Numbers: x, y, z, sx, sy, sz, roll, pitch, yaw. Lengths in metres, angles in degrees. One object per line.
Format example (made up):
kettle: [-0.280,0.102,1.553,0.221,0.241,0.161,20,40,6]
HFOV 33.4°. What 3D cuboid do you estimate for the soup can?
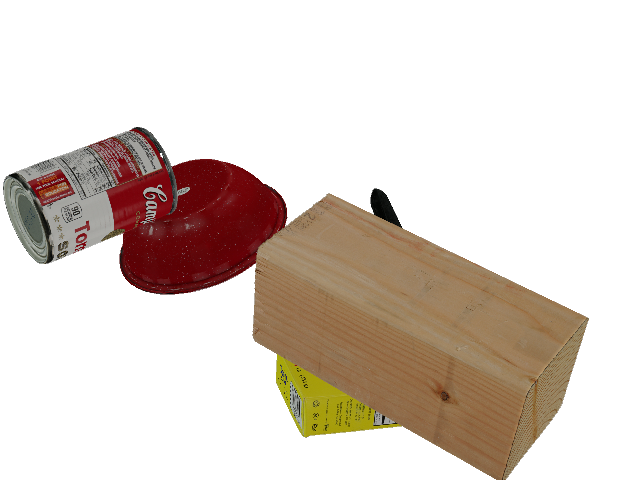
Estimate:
soup can: [-0.161,-0.032,0.750,0.102,0.068,0.069,-25,13,-30]

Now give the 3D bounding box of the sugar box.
sugar box: [0.057,0.122,0.930,0.176,0.048,0.093,-6,26,-15]

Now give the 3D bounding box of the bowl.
bowl: [-0.114,-0.025,0.955,0.162,0.055,0.162,-13,36,10]

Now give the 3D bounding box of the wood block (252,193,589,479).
wood block: [0.062,0.061,0.730,0.206,0.091,0.090,27,44,25]

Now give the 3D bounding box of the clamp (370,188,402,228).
clamp: [0.078,0.020,1.246,0.164,0.036,0.210,-21,50,-38]
